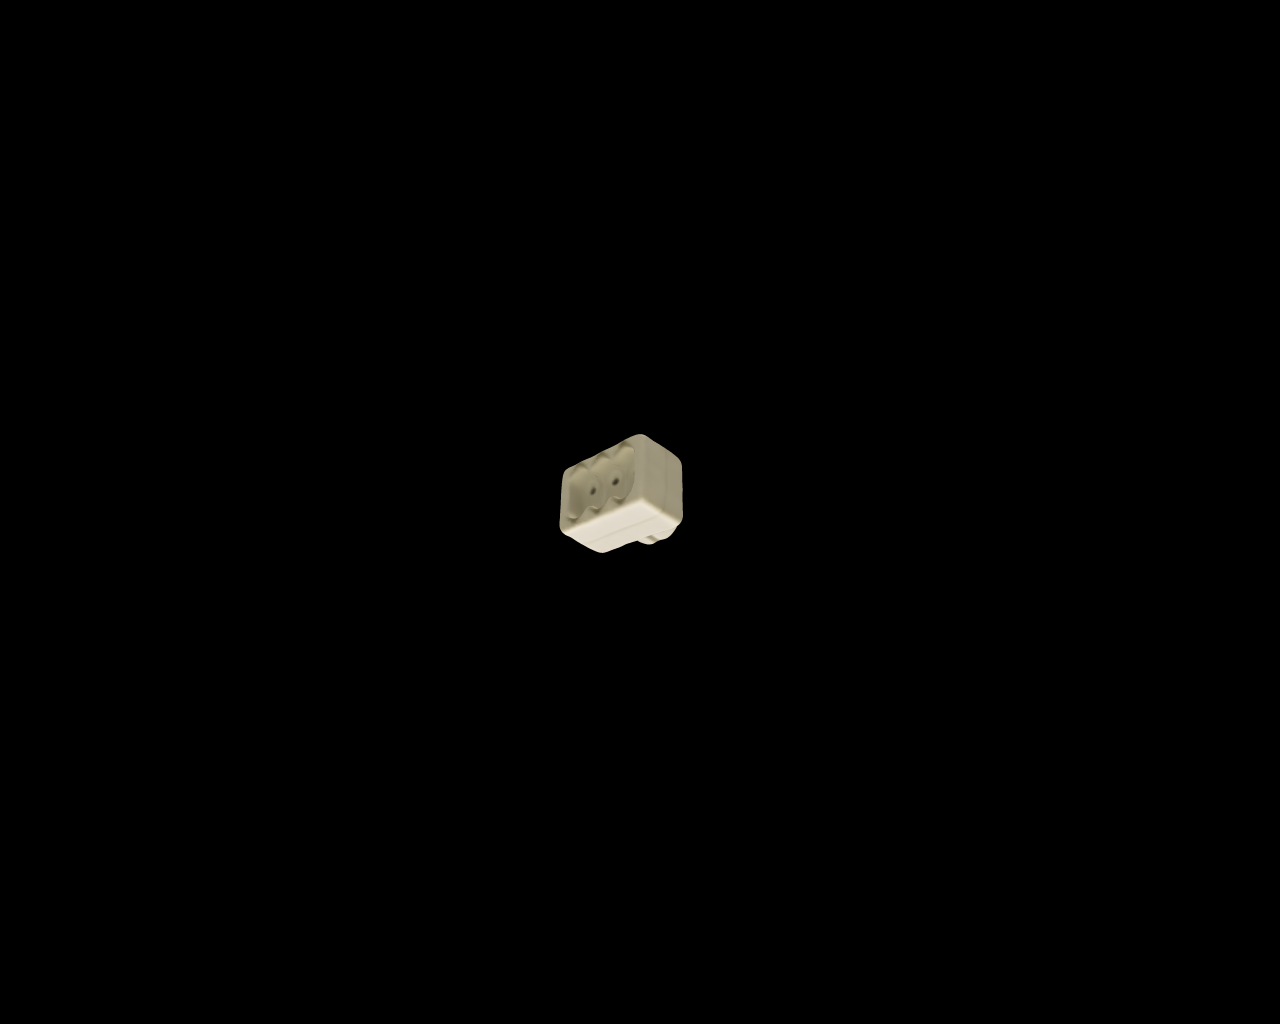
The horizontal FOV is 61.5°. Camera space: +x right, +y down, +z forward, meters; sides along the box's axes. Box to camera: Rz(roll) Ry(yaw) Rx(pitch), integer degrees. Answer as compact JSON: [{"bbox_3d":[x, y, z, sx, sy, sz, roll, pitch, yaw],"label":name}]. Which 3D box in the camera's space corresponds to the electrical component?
[{"bbox_3d":[0.001,-0.003,0.650,0.065,0.047,0.076,-22,-36,34],"label":"electrical component"}]
